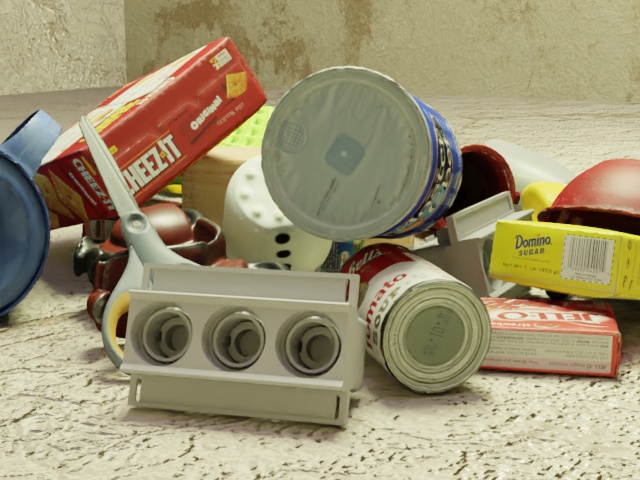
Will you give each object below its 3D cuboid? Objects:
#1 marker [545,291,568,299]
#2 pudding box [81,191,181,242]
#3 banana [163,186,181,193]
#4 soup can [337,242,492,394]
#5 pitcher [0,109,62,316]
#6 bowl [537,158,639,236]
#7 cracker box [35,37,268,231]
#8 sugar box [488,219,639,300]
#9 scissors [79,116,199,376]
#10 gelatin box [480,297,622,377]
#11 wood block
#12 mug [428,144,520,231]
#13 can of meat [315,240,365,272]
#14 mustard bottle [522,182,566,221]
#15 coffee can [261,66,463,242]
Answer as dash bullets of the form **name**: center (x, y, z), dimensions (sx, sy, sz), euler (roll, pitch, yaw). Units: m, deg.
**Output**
- **marker**: center (0.192, 0.026, 0.845), dimensions (0.020, 0.020, 0.121), euler (3, 12, 17)
- **pudding box**: center (-0.164, -0.022, 1.046), dimensions (0.090, 0.039, 0.113), euler (5, 11, 29)
- **banana**: center (-0.185, -0.052, 1.205), dimensions (0.069, 0.037, 0.198), euler (-20, 13, -9)
- **soup can**: center (0.052, 0.045, 0.637), dimensions (0.068, 0.068, 0.102), euler (-3, 12, -14)
- **pitcher**: center (-0.276, -0.026, 0.826), dimensions (0.149, 0.145, 0.243), euler (-6, 10, -17)
- **bowl**: center (0.256, -0.023, 0.837), dimensions (0.162, 0.055, 0.162), euler (16, -9, 2)
- **cracker box**: center (-0.164, -0.085, 0.931), dimensions (0.164, 0.072, 0.214), euler (-44, 19, -26)
- **sugar box**: center (0.204, 0.017, 0.740), dimensions (0.094, 0.048, 0.175), euler (10, 4, 41)
- **scissors**: center (-0.126, 0.007, 0.667), dimensions (0.096, 0.016, 0.202), euler (-33, 70, -31)
- **gelatin box**: center (0.139, 0.058, 0.662), dimensions (0.089, 0.030, 0.073), euler (2, 11, 11)
- **wood block**: center (-0.016, -0.036, 0.977), dimensions (0.206, 0.090, 0.090), euler (1, 12, 6)
- **mug**: center (0.139, -0.047, 1.040), dimensions (0.117, 0.093, 0.082), euler (1, 5, -25)
- **can of meat**: center (-0.006, 0.001, 0.884), dimensions (0.084, 0.057, 0.102), euler (3, 13, 4)
- **mustard bottle**: center (0.293, -0.027, 1.005), dimensions (0.191, 0.058, 0.096), euler (-2, 6, -5)
- **coffee can**: center (0.032, -0.051, 0.688), dimensions (0.103, 0.103, 0.140), euler (3, 1, 15)
